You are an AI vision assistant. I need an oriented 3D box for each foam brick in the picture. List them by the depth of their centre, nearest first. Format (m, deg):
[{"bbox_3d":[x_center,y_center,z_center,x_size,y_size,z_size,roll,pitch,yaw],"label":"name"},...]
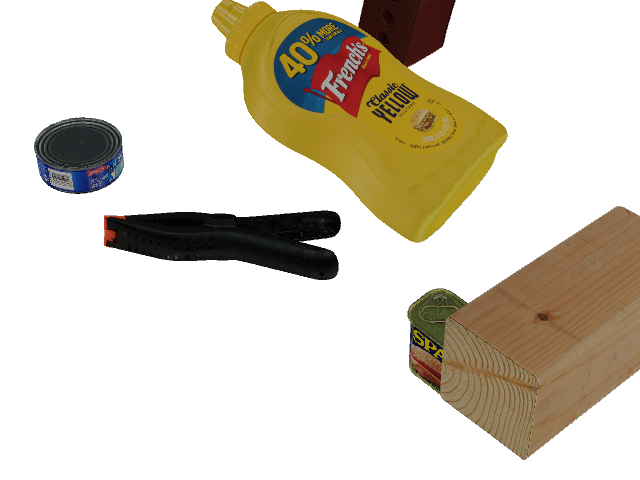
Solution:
[{"bbox_3d":[0.068,-0.182,0.821,0.051,0.053,0.078,-36,-25,-29],"label":"foam brick"}]

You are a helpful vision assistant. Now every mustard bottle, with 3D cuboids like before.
[{"bbox_3d":[0.012,-0.087,0.646,0.192,0.096,0.058,37,-34,12],"label":"mustard bottle"}]

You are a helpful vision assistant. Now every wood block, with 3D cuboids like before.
[{"bbox_3d":[0.199,0.066,0.838,0.205,0.090,0.091,-29,45,-30],"label":"wood block"}]

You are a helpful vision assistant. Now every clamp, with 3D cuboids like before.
[{"bbox_3d":[-0.079,0.000,0.901,0.210,0.036,0.164,2,13,-5],"label":"clamp"}]

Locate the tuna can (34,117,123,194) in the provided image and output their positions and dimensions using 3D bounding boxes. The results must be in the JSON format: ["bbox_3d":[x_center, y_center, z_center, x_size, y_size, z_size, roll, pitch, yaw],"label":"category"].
[{"bbox_3d":[-0.239,-0.085,1.063,0.086,0.034,0.086,1,42,-1],"label":"tuna can"}]

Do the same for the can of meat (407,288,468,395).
[{"bbox_3d":[0.133,0.111,1.047,0.057,0.084,0.102,-35,54,-27],"label":"can of meat"}]
